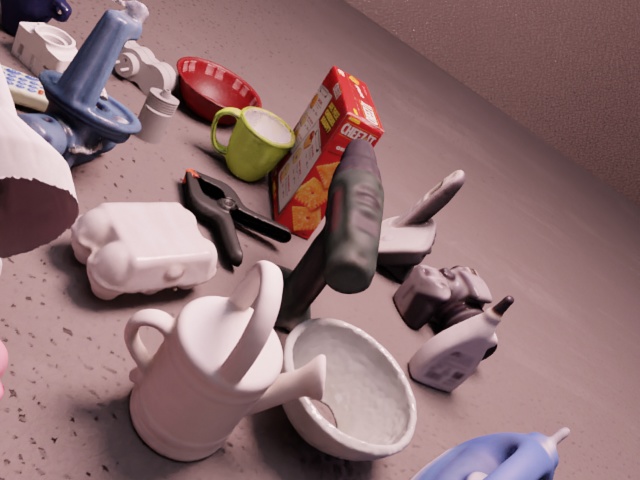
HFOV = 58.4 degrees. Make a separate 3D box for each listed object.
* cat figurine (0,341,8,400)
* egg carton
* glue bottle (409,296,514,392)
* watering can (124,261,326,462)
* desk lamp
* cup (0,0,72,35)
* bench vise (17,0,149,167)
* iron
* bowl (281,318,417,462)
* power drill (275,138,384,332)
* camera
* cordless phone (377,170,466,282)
[{"bbox_3d":[-0.254,0.108,0.374,0.067,0.117,0.128,30,31,-12],"label":"cat figurine"},{"bbox_3d":[-0.188,0.012,0.625,0.151,0.069,0.107,-6,51,-50],"label":"egg carton"},{"bbox_3d":[0.195,0.133,0.756,0.078,0.173,0.037,25,32,-20],"label":"glue bottle"},{"bbox_3d":[-0.076,0.098,0.498,0.173,0.194,0.100,12,38,-36],"label":"watering can"},{"bbox_3d":[-0.291,-0.047,0.454,0.118,0.213,0.203,-2,48,-48],"label":"desk lamp"},{"bbox_3d":[-0.419,-0.339,0.843,0.117,0.095,0.092,40,30,6],"label":"cup"},{"bbox_3d":[-0.255,-0.150,0.629,0.122,0.219,0.207,25,32,-20],"label":"bench vise"},{"bbox_3d":[0.162,0.262,0.573,0.259,0.141,0.118,-6,51,-50],"label":"iron"},{"bbox_3d":[0.017,0.170,0.616,0.168,0.074,0.167,27,32,-18],"label":"bowl"},{"bbox_3d":[0.006,0.003,0.702,0.076,0.208,0.229,25,32,-20],"label":"power drill"},{"bbox_3d":[0.209,0.110,0.874,0.144,0.100,0.136,15,36,-33],"label":"camera"},{"bbox_3d":[0.165,-0.035,0.944,0.094,0.185,0.148,35,30,-4],"label":"cordless phone"}]
